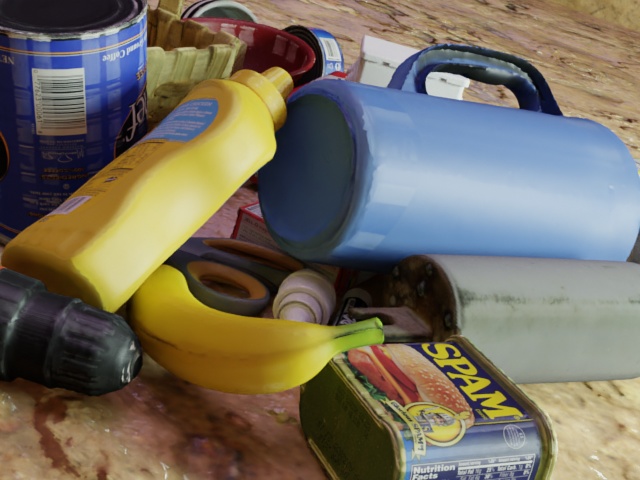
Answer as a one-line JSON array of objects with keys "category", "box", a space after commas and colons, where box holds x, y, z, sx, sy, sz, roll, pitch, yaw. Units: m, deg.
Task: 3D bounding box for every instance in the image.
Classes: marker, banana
[{"category": "marker", "box": [0.013, 0.057, 0.611, 0.020, 0.020, 0.121, 17, 21, 5]}, {"category": "banana", "box": [-0.055, 0.045, 0.536, 0.069, 0.037, 0.198, -12, 15, -37]}]

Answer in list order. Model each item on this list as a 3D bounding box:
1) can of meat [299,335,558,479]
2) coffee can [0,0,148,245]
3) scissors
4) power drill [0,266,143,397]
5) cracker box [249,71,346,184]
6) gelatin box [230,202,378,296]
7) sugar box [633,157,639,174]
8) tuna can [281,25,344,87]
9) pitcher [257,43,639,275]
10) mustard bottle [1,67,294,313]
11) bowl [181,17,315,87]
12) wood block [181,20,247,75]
[{"category": "can of meat", "box": [0.046, 0.089, 0.504, 0.083, 0.057, 0.102, 1, 24, -27]}, {"category": "coffee can", "box": [-0.153, -0.075, 0.635, 0.103, 0.140, 0.103, 3, 32, -2]}, {"category": "scissors", "box": [-0.108, 0.008, 0.659, 0.201, 0.016, 0.096, 12, 22, -2]}, {"category": "power drill", "box": [-0.184, 0.053, 0.437, 0.184, 0.057, 0.187, 14, 18, 7]}, {"category": "cracker box", "box": [0.050, -0.076, 0.904, 0.164, 0.072, 0.213, 21, 21, 12]}, {"category": "gelatin box", "box": [-0.005, 0.001, 0.728, 0.089, 0.030, 0.073, 27, 25, 23]}, {"category": "sugar box", "box": [0.222, -0.021, 0.851, 0.175, 0.093, 0.048, 2, 25, -33]}, {"category": "tuna can", "box": [-0.016, -0.175, 1.090, 0.033, 0.086, 0.086, -4, 28, -45]}, {"category": "pitcher", "box": [0.083, -0.042, 0.691, 0.242, 0.145, 0.149, 7, 30, -39]}, {"category": "mustard bottle", "box": [-0.080, -0.035, 0.581, 0.191, 0.058, 0.096, -47, 22, -29]}, {"category": "bowl", "box": [-0.088, -0.163, 1.032, 0.162, 0.055, 0.162, 7, 30, -4]}, {"category": "wood block", "box": [-0.180, -0.155, 0.920, 0.206, 0.090, 0.090, 21, 23, 15]}]
